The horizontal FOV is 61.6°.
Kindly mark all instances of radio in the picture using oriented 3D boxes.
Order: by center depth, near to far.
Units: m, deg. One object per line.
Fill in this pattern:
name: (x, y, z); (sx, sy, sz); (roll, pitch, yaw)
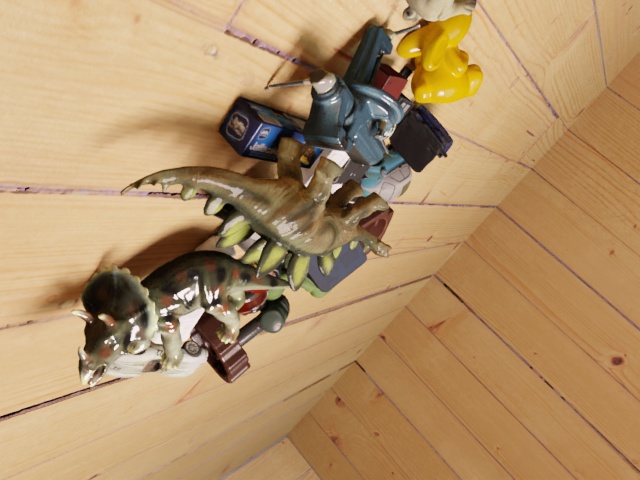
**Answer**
radio: (-0.002, -0.003, 1.108); (0.131, 0.073, 0.229); (-40, 132, -8)

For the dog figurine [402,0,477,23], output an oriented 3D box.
dog figurine: (0.146, -0.398, 0.725); (0.190, 0.121, 0.172); (14, 118, -51)

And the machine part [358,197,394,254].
machine part: (0.078, -0.018, 1.352); (0.201, 0.087, 0.201); (-32, 159, -28)

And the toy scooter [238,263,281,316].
toy scooter: (-0.165, 0.105, 1.144); (0.135, 0.075, 0.183); (-9, 140, -37)

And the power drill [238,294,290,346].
power drill: (-0.160, 0.211, 1.312); (0.207, 0.086, 0.232); (-30, -174, -6)

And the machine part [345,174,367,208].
machine part: (0.056, -0.101, 1.185); (0.084, 0.039, 0.138); (-3, 141, -23)

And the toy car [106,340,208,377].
toy car: (-0.317, 0.235, 1.054); (0.201, 0.056, 0.073); (12, 133, -36)

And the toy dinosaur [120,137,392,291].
toy dinosaur: (-0.045, -0.037, 0.771); (0.471, 0.105, 0.198); (26, 94, -43)

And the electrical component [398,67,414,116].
electrical component: (0.146, -0.268, 1.033); (0.119, 0.048, 0.075); (-49, 161, 18)

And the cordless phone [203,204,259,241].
cordless phone: (-0.099, -0.030, 0.863); (0.088, 0.147, 0.184); (-65, 171, 5)

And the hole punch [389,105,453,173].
hole punch: (0.232, -0.226, 1.171); (0.092, 0.142, 0.115); (-30, 170, -29)

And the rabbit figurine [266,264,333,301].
rabbit figurine: (-0.071, 0.088, 1.239); (0.170, 0.121, 0.159); (-27, 155, -2)

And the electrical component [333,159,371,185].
electrical component: (0.065, -0.165, 1.069); (0.134, 0.058, 0.115); (-18, 150, -50)

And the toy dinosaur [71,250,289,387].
toy dinosaur: (-0.210, 0.085, 0.866); (0.405, 0.131, 0.191); (-29, 136, -31)

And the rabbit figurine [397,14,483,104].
rabbit figurine: (0.214, -0.341, 0.966); (0.162, 0.122, 0.173); (-18, 135, -33)

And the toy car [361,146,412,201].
toy car: (0.154, -0.141, 1.226); (0.162, 0.103, 0.109); (-28, 156, -32)

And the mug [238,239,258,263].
mug: (-0.110, 0.007, 1.002); (0.081, 0.107, 0.109); (-32, 155, -26)

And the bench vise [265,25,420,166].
bench vise: (0.057, -0.232, 0.819); (0.223, 0.129, 0.240); (33, 73, -46)

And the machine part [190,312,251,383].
machine part: (-0.218, 0.216, 1.128); (0.056, 0.179, 0.179); (-38, 160, -26)

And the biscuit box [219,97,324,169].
biscuit box: (-0.065, -0.158, 0.823); (0.063, 0.059, 0.202); (-51, 159, 20)
